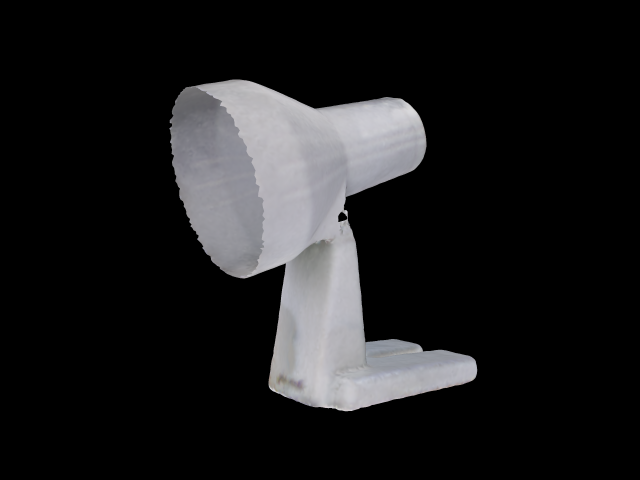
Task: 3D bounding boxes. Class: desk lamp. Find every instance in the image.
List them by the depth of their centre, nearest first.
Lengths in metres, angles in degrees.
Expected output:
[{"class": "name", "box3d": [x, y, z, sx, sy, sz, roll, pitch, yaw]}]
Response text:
[{"class": "desk lamp", "box3d": [0.004, 0.001, 0.400, 0.204, 0.213, 0.117, -1, 2, -34]}]
